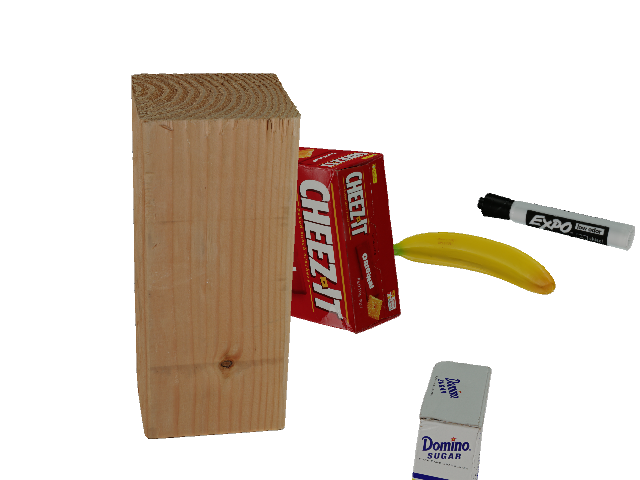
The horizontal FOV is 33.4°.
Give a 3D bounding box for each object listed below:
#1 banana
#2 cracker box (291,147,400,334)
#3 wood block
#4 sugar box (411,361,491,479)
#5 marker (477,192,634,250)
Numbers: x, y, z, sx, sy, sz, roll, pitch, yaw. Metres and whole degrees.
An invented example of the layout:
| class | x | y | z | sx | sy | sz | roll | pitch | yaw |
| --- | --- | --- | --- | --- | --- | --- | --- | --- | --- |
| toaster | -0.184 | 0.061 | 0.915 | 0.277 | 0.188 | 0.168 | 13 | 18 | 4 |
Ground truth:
| class | x | y | z | sx | sy | sz | roll | pitch | yaw |
| --- | --- | --- | --- | --- | --- | --- | --- | --- | --- |
| banana | 0.165 | 0.023 | 1.146 | 0.198 | 0.037 | 0.069 | 10 | 37 | 29 |
| cracker box | -0.026 | -0.009 | 1.069 | 0.071 | 0.164 | 0.214 | -21 | 21 | -38 |
| wood block | -0.068 | 0.009 | 0.654 | 0.090 | 0.206 | 0.090 | -2 | 25 | -12 |
| sugar box | 0.082 | 0.179 | 0.723 | 0.048 | 0.176 | 0.093 | 6 | 18 | 11 |
| marker | 0.177 | -0.016 | 0.811 | 0.121 | 0.020 | 0.020 | 15 | 7 | 28 |
